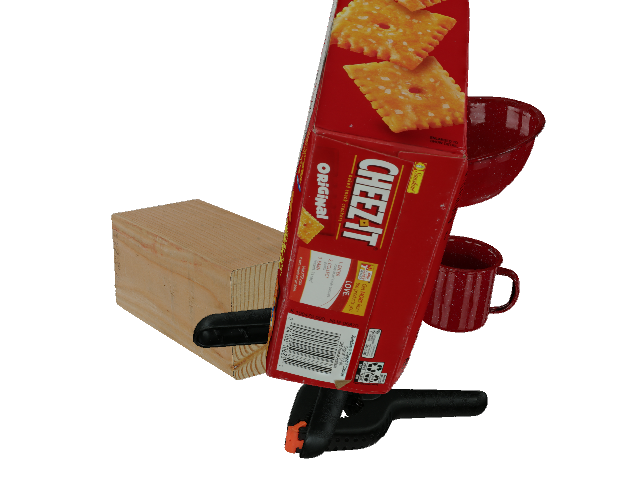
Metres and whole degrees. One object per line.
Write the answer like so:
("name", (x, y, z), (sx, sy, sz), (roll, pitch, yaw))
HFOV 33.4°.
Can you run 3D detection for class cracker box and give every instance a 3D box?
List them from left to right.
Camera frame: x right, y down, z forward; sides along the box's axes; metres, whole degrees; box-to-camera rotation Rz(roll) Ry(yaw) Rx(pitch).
("cracker box", (0.029, -0.055, 0.543), (0.072, 0.164, 0.213), (11, 45, -1))

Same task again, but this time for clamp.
("clamp", (0.001, 0.057, 0.727), (0.171, 0.120, 0.039), (-41, -15, -36))
("clamp", (0.051, 0.156, 1.027), (0.165, 0.036, 0.209), (24, 32, 29))

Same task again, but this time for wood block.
("wood block", (-0.088, 0.034, 0.887), (0.090, 0.090, 0.206), (-11, 19, -34))

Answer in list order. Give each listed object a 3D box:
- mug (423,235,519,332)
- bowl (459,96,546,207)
("mug", (0.164, 0.051, 1.195), (0.117, 0.081, 0.093), (7, 24, 4))
("bowl", (0.109, -0.070, 0.896), (0.162, 0.055, 0.162), (-9, 24, 4))
